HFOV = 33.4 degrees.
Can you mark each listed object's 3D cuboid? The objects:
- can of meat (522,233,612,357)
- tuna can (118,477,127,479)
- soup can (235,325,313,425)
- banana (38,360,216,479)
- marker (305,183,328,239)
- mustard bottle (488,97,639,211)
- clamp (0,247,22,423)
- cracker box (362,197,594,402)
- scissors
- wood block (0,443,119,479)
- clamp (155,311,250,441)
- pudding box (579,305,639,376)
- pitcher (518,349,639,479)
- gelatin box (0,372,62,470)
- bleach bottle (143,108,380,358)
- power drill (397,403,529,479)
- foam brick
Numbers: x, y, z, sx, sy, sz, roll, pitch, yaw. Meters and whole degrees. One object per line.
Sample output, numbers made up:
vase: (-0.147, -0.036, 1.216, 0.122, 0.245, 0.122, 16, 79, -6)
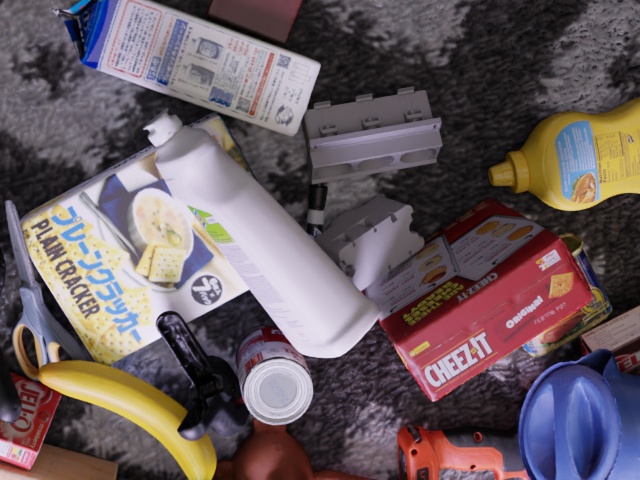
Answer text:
can of meat: (0.230, 0.056, 1.067, 0.102, 0.057, 0.084, -30, 106, 1)
tuna can: (-0.193, 0.279, 1.047, 0.033, 0.086, 0.086, 19, 99, -12)
soup can: (-0.045, 0.129, 1.025, 0.068, 0.102, 0.068, -1, 102, -7)
banana: (-0.164, 0.162, 0.981, 0.198, 0.069, 0.037, 39, 119, -4)
marker: (-0.007, 0.001, 1.045, 0.020, 0.020, 0.121, 4, 101, -8)
mustard bottle: (0.258, -0.080, 1.040, 0.191, 0.058, 0.096, -11, 102, -4)
clamp: (-0.339, 0.071, 0.983, 0.165, 0.036, 0.210, -12, 74, 28)
cracker box: (0.132, 0.047, 0.971, 0.164, 0.214, 0.072, -34, 103, 1)
scissors: (-0.249, 0.061, 0.975, 0.096, 0.016, 0.202, 27, 131, 17)
wood block: (-0.309, 0.243, 1.024, 0.206, 0.090, 0.091, 18, 98, -10)
clamp: (-0.107, 0.131, 1.003, 0.039, 0.171, 0.120, -14, 75, 9)
pudding box: (0.319, 0.105, 1.073, 0.113, 0.039, 0.090, -29, 144, -2)
pitcher: (0.322, 0.208, 1.046, 0.242, 0.145, 0.149, 12, 142, -29)
gelatin box: (-0.292, 0.166, 1.010, 0.073, 0.089, 0.030, 24, 121, -9)
bleach bottle: (-0.059, -0.009, 0.925, 0.068, 0.103, 0.250, -45, 106, -22)
power drill: (0.177, 0.249, 1.101, 0.187, 0.057, 0.184, -7, 98, -8)
foam brick: (-0.060, -0.216, 0.977, 0.078, 0.053, 0.051, 19, 99, -12)
